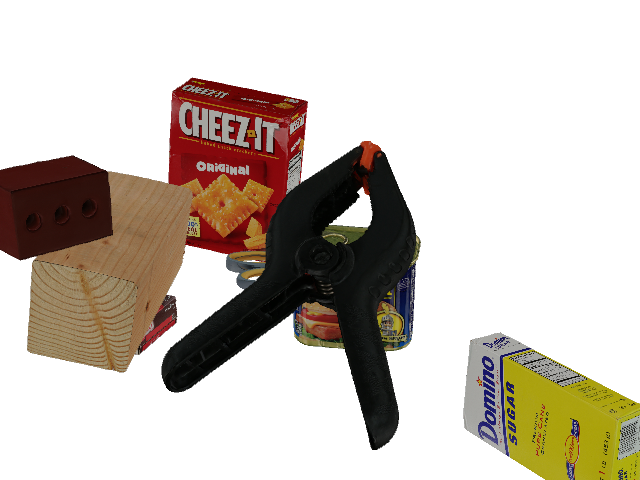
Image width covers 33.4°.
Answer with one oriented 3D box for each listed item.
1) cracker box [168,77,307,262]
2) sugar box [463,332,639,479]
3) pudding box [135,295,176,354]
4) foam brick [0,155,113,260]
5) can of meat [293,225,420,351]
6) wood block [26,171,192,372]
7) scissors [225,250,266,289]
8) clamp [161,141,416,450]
[{"bbox_3d":[-0.112,-0.087,1.384,0.164,0.214,0.072,13,28,14],"label":"cracker box"},{"bbox_3d":[0.197,0.154,0.920,0.048,0.093,0.176,-11,21,-35],"label":"sugar box"},{"bbox_3d":[-0.229,0.086,1.184,0.114,0.039,0.090,5,20,19],"label":"pudding box"},{"bbox_3d":[-0.199,-0.025,0.776,0.078,0.053,0.051,-18,29,-37],"label":"foam brick"},{"bbox_3d":[0.026,0.039,0.849,0.102,0.084,0.057,5,29,9],"label":"can of meat"},{"bbox_3d":[-0.186,0.021,0.973,0.090,0.091,0.206,12,25,1],"label":"wood block"},{"bbox_3d":[-0.006,0.035,1.161,0.202,0.016,0.096,4,23,5],"label":"scissors"},{"bbox_3d":[0.010,0.025,0.544,0.120,0.171,0.039,24,-26,16],"label":"clamp"}]
